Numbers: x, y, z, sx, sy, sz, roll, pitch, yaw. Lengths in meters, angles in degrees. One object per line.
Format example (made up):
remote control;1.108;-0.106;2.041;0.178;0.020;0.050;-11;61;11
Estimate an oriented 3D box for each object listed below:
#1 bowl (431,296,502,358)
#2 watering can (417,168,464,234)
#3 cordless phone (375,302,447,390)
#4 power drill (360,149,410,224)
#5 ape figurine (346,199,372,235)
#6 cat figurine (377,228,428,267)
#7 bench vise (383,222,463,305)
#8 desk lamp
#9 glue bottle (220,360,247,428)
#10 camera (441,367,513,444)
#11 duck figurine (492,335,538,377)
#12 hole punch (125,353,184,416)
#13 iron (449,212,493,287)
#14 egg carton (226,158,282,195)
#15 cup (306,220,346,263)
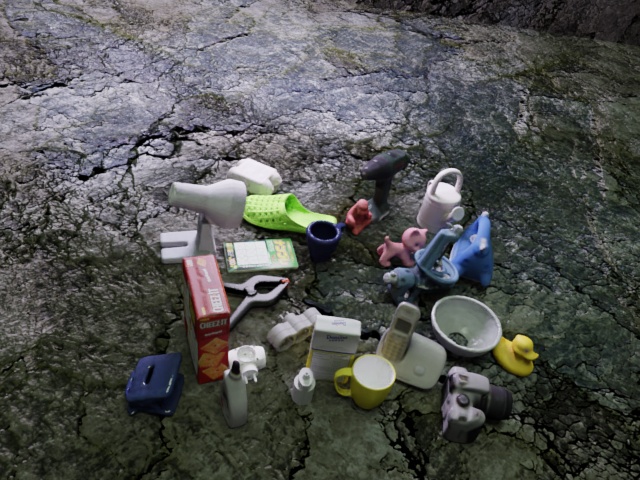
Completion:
bowl;0.333;0.214;1.338;0.167;0.075;0.167;6;42;-6
watering can;0.350;-0.114;1.612;0.101;0.194;0.172;-23;52;-32
cordless phone;0.204;0.221;1.219;0.147;0.185;0.094;20;42;10
power drill;0.168;-0.155;1.606;0.075;0.208;0.230;31;45;20
ape figurine;0.110;-0.072;1.589;0.078;0.092;0.076;-4;44;-16
cat figurine;0.223;0.008;1.507;0.128;0.118;0.067;-1;43;-14
bench vise;0.262;0.065;1.377;0.208;0.220;0.121;-26;53;-34
desk lamp;-0.285;-0.051;1.386;0.203;0.213;0.117;-4;44;-17
glue bottle;-0.162;0.280;1.081;0.037;0.173;0.078;-14;47;-25
camera;0.327;0.338;1.182;0.137;0.101;0.143;12;42;1
duck figurine;0.452;0.252;1.315;0.078;0.086;0.104;-27;54;-35
hole punch;-0.321;0.277;1.111;0.101;0.091;0.108;8;42;-3
iron;0.427;0.001;1.543;0.118;0.141;0.258;17;42;6
egg carton;-0.191;-0.174;1.650;0.150;0.069;0.107;23;43;13
cup;0.014;0.005;1.481;0.118;0.095;0.091;-25;53;-34
